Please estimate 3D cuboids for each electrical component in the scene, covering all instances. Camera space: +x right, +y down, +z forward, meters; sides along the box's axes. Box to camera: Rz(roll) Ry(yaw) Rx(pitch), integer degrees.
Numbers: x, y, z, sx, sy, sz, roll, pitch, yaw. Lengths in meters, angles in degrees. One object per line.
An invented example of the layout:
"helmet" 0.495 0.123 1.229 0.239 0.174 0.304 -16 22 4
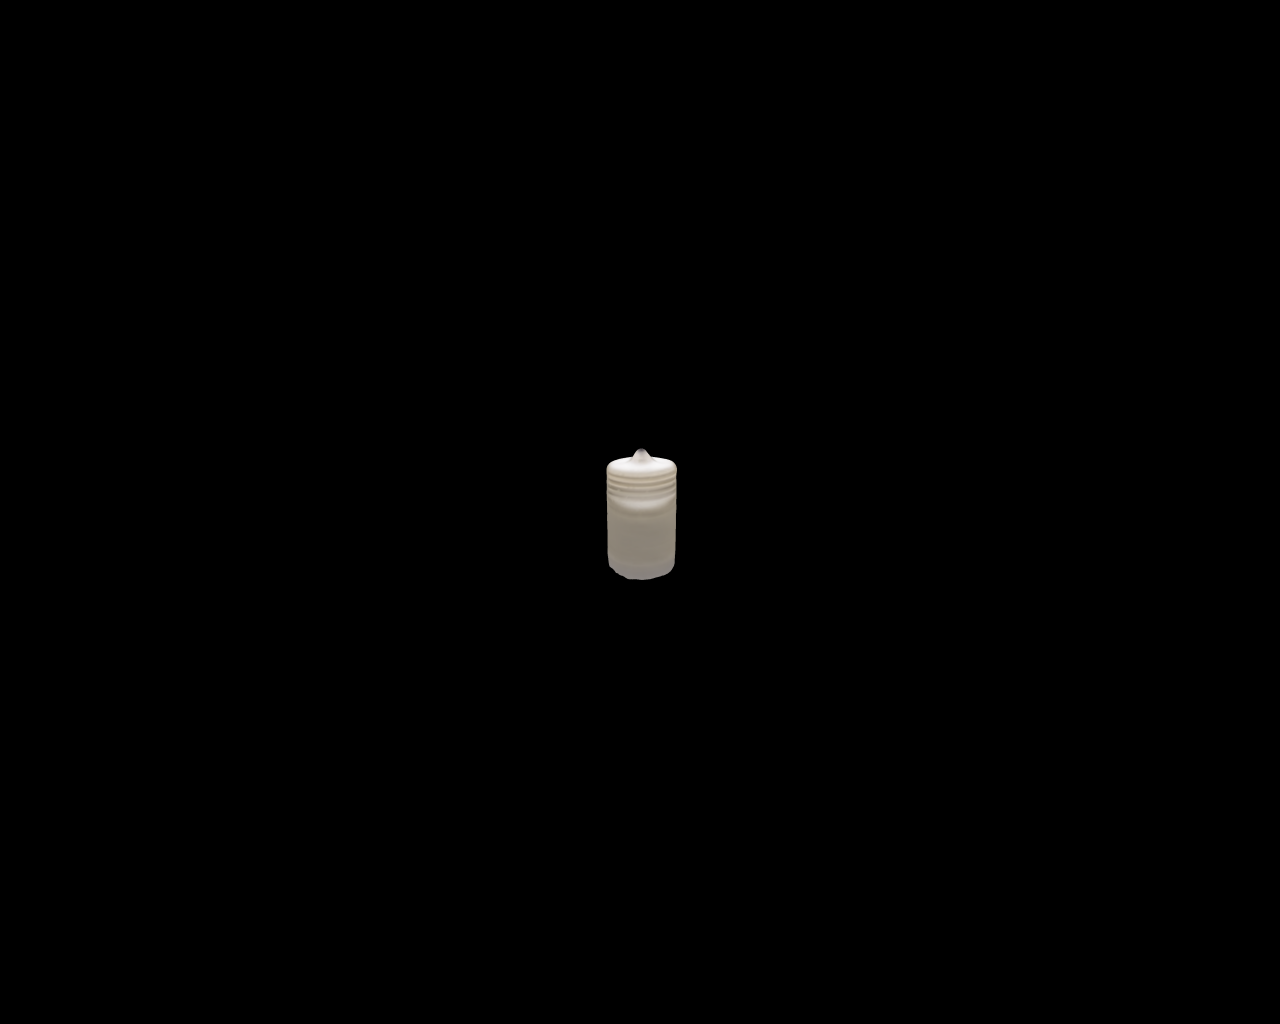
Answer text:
"electrical component" 0.001 -0.003 0.650 0.043 0.080 0.043 0 27 0
